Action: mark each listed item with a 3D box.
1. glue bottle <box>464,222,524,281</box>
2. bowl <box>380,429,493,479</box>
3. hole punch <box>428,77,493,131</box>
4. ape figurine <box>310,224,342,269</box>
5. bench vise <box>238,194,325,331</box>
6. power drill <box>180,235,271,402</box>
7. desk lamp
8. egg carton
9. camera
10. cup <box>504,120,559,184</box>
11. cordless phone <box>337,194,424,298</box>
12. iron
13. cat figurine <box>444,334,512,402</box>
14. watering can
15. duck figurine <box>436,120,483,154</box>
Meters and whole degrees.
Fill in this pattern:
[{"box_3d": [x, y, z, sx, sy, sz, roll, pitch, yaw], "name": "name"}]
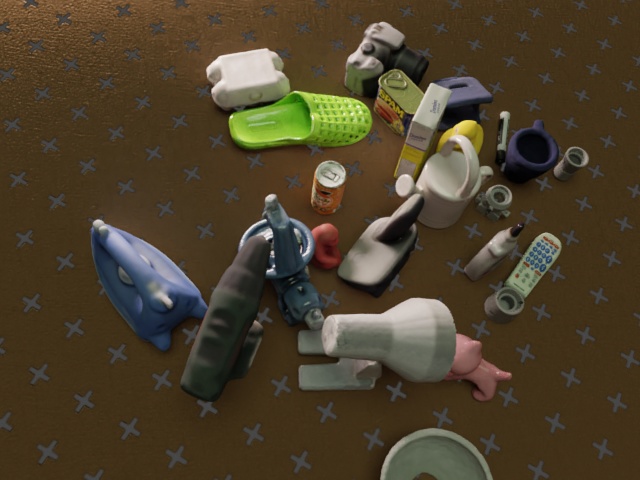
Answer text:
[{"box_3d": [0.298, 0.012, 0.950, 0.078, 0.173, 0.037, -35, 74, -18], "name": "glue bottle"}, {"box_3d": [0.164, 0.366, 0.836, 0.167, 0.075, 0.167, 2, 66, -5], "name": "bowl"}, {"box_3d": [0.267, -0.280, 1.119, 0.109, 0.091, 0.101, -10, 68, -10], "name": "hole punch"}, {"box_3d": [0.009, 0.003, 0.968, 0.076, 0.092, 0.078, 16, 66, 1], "name": "ape figurine"}, {"box_3d": [-0.040, 0.028, 0.882, 0.207, 0.220, 0.122, 42, 69, 13], "name": "bench vise"}, {"box_3d": [-0.128, 0.126, 0.836, 0.075, 0.208, 0.230, 19, 66, 3], "name": "power drill"}, {"box_3d": [0.074, 0.159, 0.840, 0.203, 0.213, 0.118, -1, 66, -6], "name": "desk lamp"}, {"box_3d": [-0.137, -0.306, 1.100, 0.150, 0.069, 0.107, -14, 69, -12], "name": "egg carton"}, {"box_3d": [0.138, -0.352, 1.132, 0.136, 0.101, 0.143, 30, 67, 7], "name": "camera"}, {"box_3d": [0.388, -0.160, 1.078, 0.091, 0.095, 0.118, 18, 66, 2], "name": "cup"}, {"box_3d": [0.104, 0.003, 0.927, 0.094, 0.185, 0.148, 32, 67, 9], "name": "cordless phone"}, {"box_3d": [-0.293, 0.043, 0.892, 0.119, 0.141, 0.258, -41, 76, -20], "name": "iron"}, {"box_3d": [0.237, 0.192, 0.896, 0.127, 0.118, 0.067, 27, 67, 6], "name": "cat figurine"}, {"box_3d": [0.217, -0.100, 0.979, 0.173, 0.194, 0.101, -35, 74, -18], "name": "watering can"}, {"box_3d": [0.273, -0.194, 1.086, 0.105, 0.086, 0.077, -36, 74, -19], "name": "duck figurine"}]
